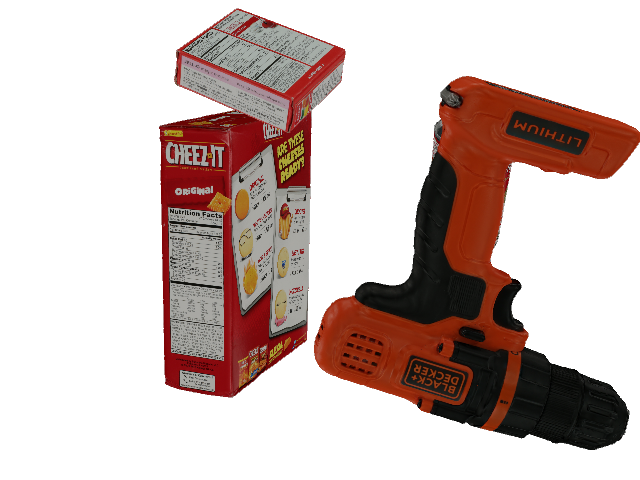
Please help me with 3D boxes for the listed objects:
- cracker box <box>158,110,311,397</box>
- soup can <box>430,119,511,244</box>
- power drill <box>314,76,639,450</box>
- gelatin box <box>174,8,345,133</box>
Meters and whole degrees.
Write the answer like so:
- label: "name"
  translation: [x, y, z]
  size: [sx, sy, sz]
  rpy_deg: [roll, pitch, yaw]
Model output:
- label: "cracker box"
  translation: [-0.068, 0.002, 0.890]
  size: [0.072, 0.214, 0.164]
  rpy_deg: [5, 13, 21]
- label: "soup can"
  translation: [0.124, -0.047, 0.904]
  size: [0.068, 0.102, 0.068]
  rpy_deg: [3, 32, -2]
- label: "power drill"
  translation: [0.107, 0.016, 0.589]
  size: [0.184, 0.188, 0.057]
  rpy_deg: [17, 11, -5]
- label: "gelatin box"
  translation: [-0.039, -0.113, 0.698]
  size: [0.089, 0.030, 0.073]
  rpy_deg: [24, 43, 17]
